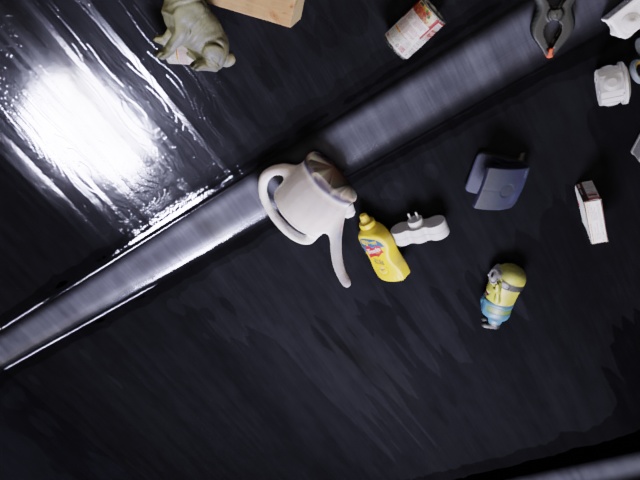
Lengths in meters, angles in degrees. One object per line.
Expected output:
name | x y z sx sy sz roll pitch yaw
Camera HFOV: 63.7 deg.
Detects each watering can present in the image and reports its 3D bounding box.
watering can | 0.004 -0.062 1.232 0.348 0.106 0.220 45 122 1
